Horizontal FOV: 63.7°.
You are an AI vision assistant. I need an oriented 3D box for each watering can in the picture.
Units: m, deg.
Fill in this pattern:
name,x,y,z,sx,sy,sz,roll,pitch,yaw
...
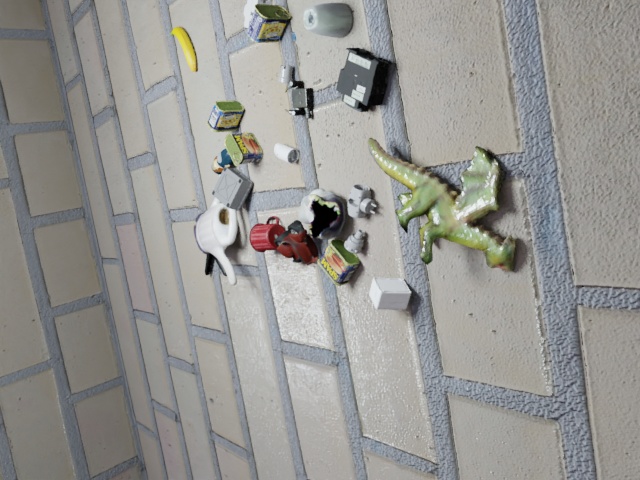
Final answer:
name,x,y,z,sx,sy,sz,roll,pitch,yaw
watering can,-0.352,-0.002,1.786,0.222,0.104,0.352,-22,66,48

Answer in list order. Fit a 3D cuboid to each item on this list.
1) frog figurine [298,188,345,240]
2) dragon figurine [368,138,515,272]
name,x,y,z,sx,sy,sz,roll,pitch,yaw
frog figurine,0.004,-0.071,1.407,0.160,0.123,0.137,-140,29,-83
dragon figurine,0.272,-0.103,1.092,0.239,0.123,0.414,-34,77,30
